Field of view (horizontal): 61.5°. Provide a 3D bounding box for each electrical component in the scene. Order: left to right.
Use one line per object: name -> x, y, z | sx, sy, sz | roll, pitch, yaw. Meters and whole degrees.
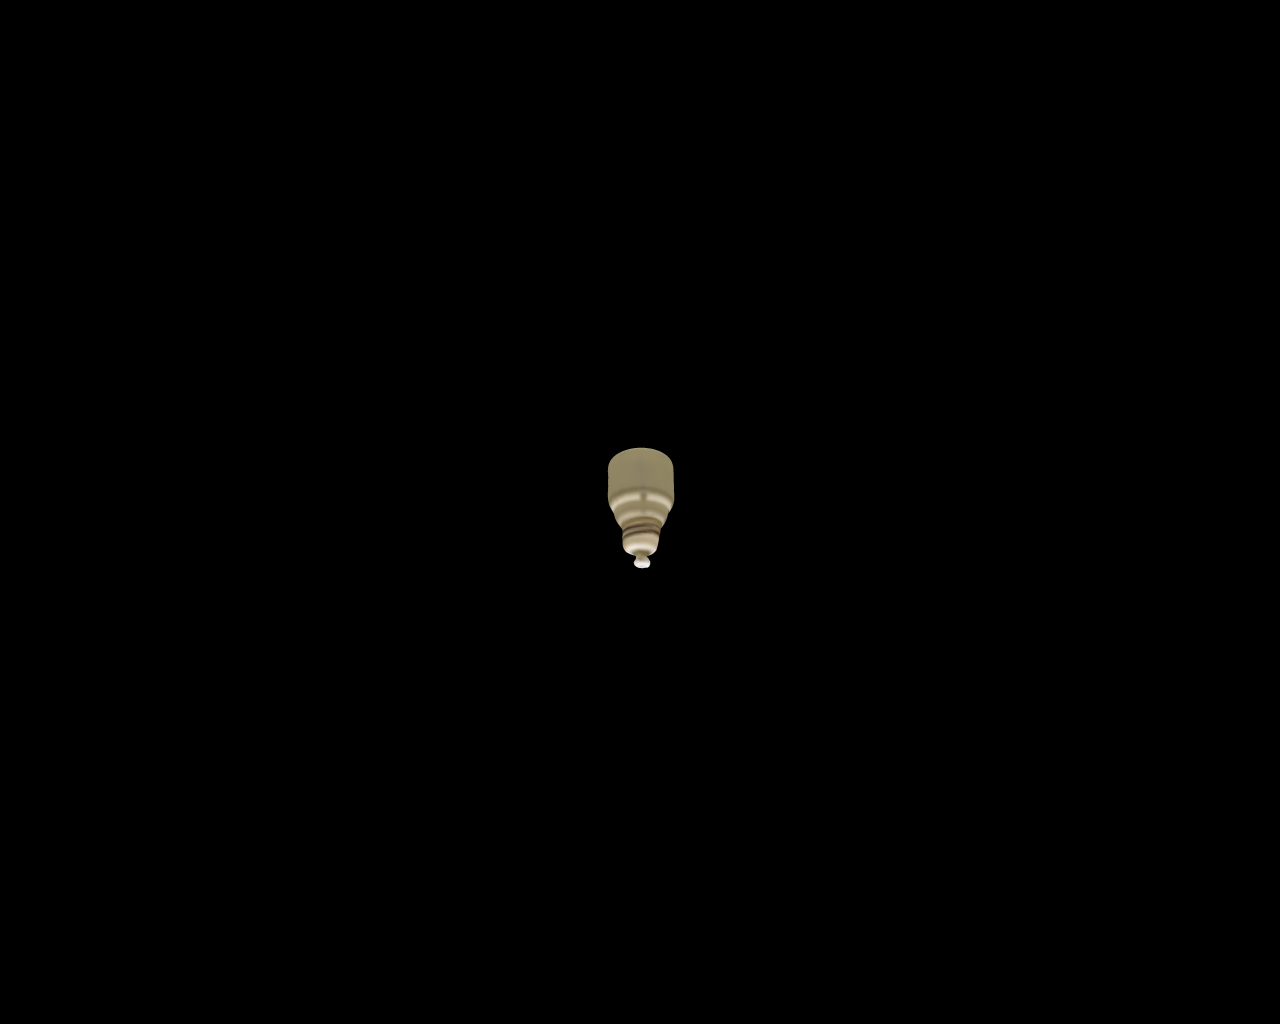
electrical component -> 0.001, -0.003, 0.650 | 0.040, 0.078, 0.040 | 0, -27, 0
